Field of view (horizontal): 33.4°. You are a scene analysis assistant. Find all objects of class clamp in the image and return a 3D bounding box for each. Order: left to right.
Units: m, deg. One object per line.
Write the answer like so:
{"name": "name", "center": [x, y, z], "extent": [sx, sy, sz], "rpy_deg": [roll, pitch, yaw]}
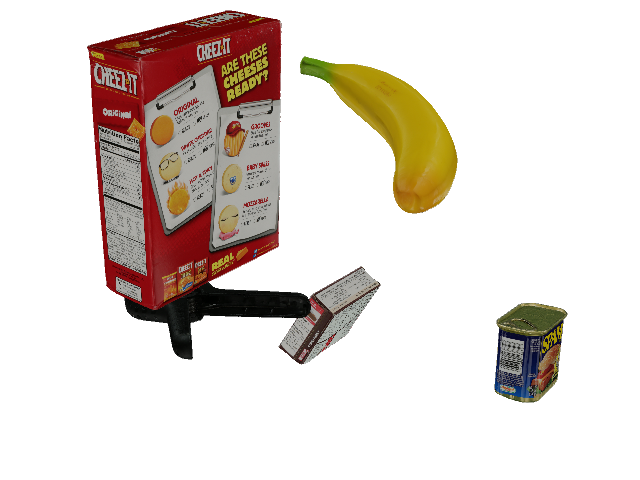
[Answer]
{"name": "clamp", "center": [-0.138, 0.067, 1.072], "extent": [0.210, 0.036, 0.164], "rpy_deg": [11, 20, 37]}

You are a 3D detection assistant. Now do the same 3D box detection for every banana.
{"name": "banana", "center": [0.047, -0.067, 0.671], "extent": [0.069, 0.037, 0.198], "rpy_deg": [-8, 32, -17]}

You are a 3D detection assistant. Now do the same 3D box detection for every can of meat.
{"name": "can of meat", "center": [0.233, 0.124, 1.188], "extent": [0.058, 0.084, 0.101], "rpy_deg": [10, 16, 29]}

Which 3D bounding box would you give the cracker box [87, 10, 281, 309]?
{"name": "cracker box", "center": [-0.109, -0.072, 0.899], "extent": [0.072, 0.214, 0.163], "rpy_deg": [18, 30, 34]}

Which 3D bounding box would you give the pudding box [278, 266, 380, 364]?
{"name": "pudding box", "center": [0.012, 0.087, 1.243], "extent": [0.039, 0.090, 0.113], "rpy_deg": [40, 33, 14]}
